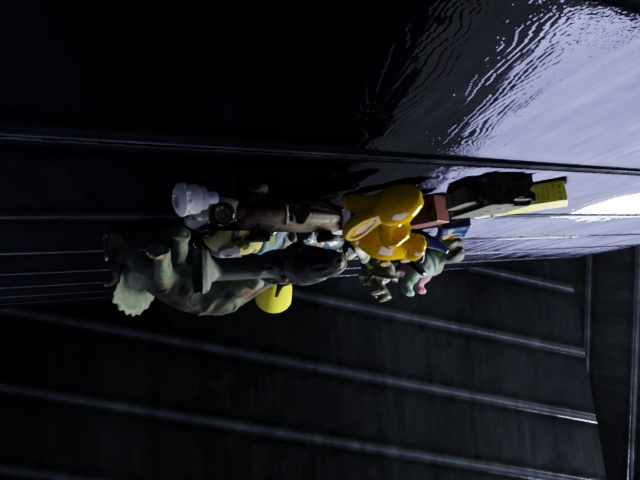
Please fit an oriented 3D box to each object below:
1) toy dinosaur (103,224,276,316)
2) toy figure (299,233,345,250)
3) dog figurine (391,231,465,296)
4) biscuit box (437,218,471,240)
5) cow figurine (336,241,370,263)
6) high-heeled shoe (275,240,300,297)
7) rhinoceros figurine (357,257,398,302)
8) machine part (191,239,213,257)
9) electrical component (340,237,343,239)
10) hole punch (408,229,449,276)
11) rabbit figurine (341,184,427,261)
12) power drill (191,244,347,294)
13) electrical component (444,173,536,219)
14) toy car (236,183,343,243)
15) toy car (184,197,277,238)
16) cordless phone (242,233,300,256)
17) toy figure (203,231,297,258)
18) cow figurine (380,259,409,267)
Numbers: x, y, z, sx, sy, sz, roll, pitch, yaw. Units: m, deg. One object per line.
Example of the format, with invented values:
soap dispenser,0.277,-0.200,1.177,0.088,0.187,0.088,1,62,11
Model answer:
toy dinosaur,-0.233,0.086,1.045,0.405,0.131,0.192,18,126,-14
toy figure,-0.002,-0.002,1.224,0.058,0.064,0.154,-3,176,35
dog figurine,0.273,0.029,1.413,0.108,0.219,0.192,9,-152,-51
biscuit box,0.286,-0.041,1.163,0.063,0.059,0.202,-7,172,10
cow figurine,0.091,0.005,1.294,0.098,0.068,0.167,33,150,-26
high-heeled shoe,-0.053,0.025,1.220,0.086,0.249,0.145,23,132,1
rhinoceros figurine,0.139,0.064,1.375,0.112,0.190,0.073,-26,165,7
machine part,-0.227,0.022,1.227,0.139,0.084,0.039,0,-160,19
electrical component,0.056,-0.026,1.158,0.102,0.045,0.078,-9,173,16
hole punch,0.232,0.008,1.288,0.092,0.115,0.142,-41,-158,3
rabbit figurine,0.117,-0.045,0.942,0.162,0.122,0.173,5,156,-9
power drill,-0.093,0.040,0.852,0.207,0.086,0.232,-8,180,-24
electrical component,0.289,-0.076,0.945,0.134,0.058,0.115,-3,169,-23
toy car,-0.038,-0.039,0.845,0.202,0.089,0.053,2,173,-36
toy car,-0.126,-0.040,0.904,0.202,0.056,0.073,-2,165,-34
cordless phone,-0.123,0.017,1.172,0.147,0.088,0.184,-30,175,18
toy figure,-0.132,-0.014,0.998,0.180,0.089,0.082,-11,157,-39
cow figurine,0.150,-0.014,1.130,0.086,0.127,0.194,-10,157,19
